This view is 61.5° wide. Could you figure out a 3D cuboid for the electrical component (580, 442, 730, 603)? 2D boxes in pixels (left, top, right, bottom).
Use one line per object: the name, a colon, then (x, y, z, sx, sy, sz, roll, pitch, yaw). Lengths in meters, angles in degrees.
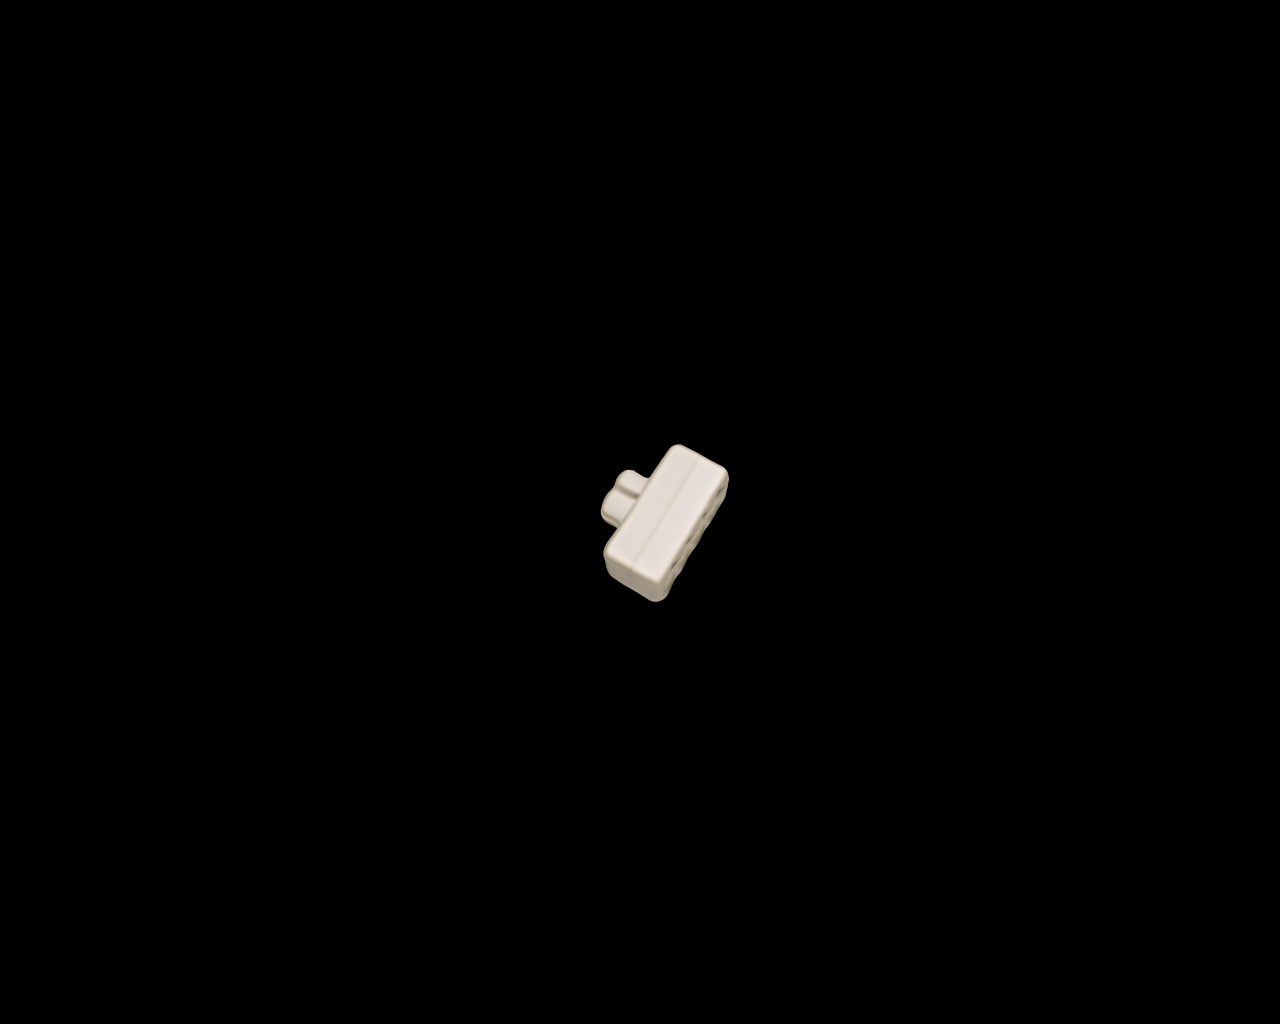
electrical component: (0.001, -0.003, 0.650, 0.076, 0.083, 0.047, 30, -15, 9)
